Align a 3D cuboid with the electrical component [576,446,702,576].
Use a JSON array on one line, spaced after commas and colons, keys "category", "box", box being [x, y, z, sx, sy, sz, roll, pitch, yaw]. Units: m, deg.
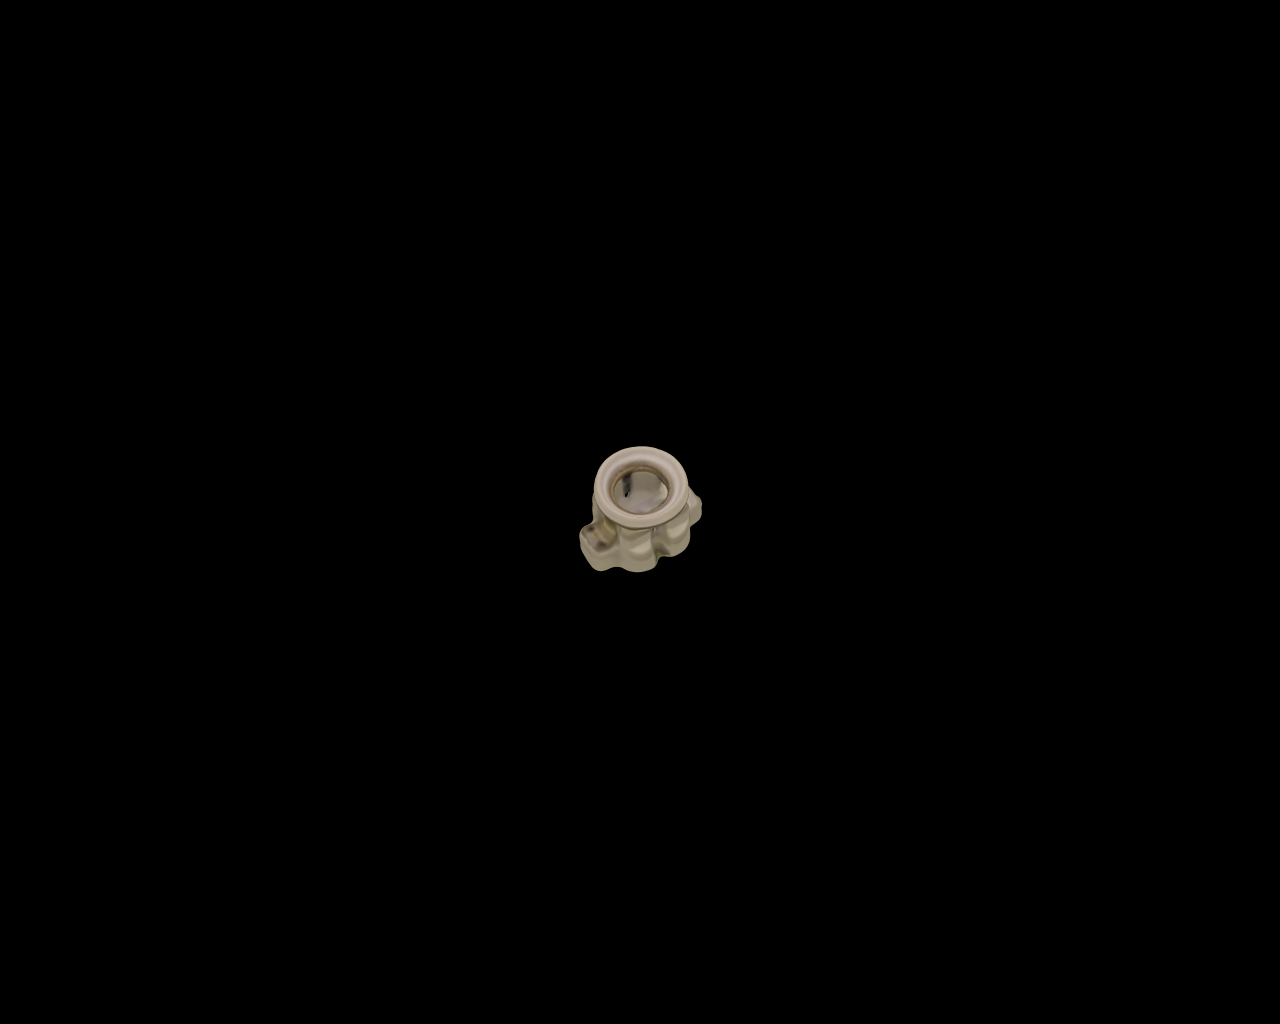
[{"category": "electrical component", "box": [0.001, -0.003, 0.650, 0.078, 0.058, 0.056, -26, -30, -16]}]
